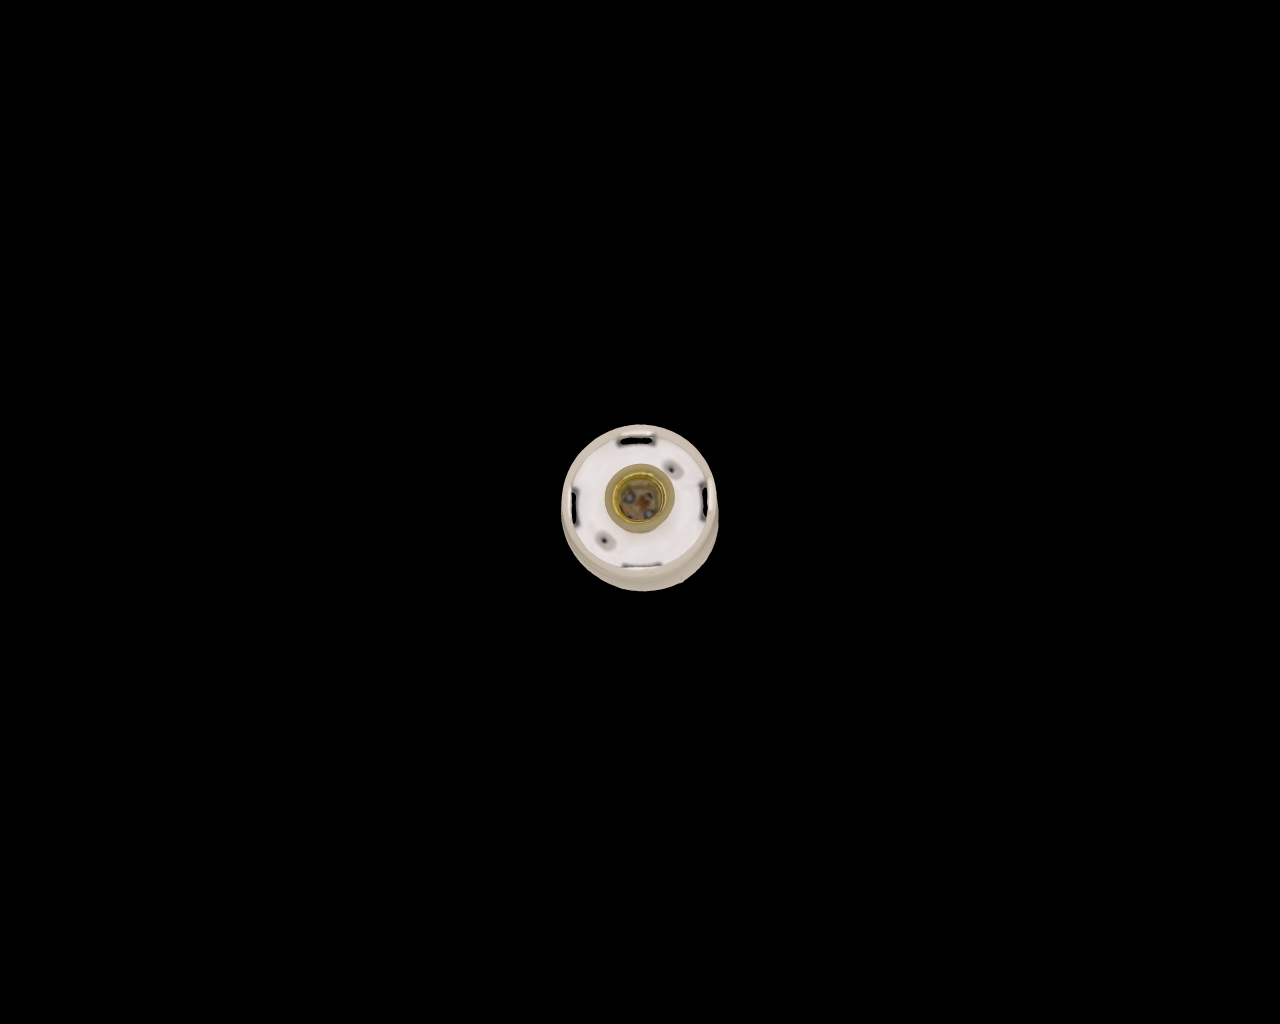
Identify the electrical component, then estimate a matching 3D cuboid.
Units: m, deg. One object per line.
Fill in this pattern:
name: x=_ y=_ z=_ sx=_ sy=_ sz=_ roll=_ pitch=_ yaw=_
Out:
electrical component: x=0.001 y=-0.003 z=0.650 sx=0.099 sy=0.099 sz=0.064 roll=0 pitch=-12 yaw=0
